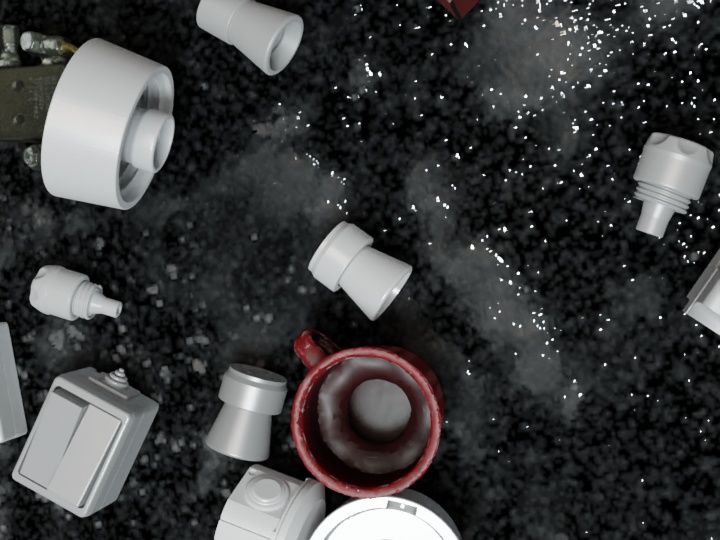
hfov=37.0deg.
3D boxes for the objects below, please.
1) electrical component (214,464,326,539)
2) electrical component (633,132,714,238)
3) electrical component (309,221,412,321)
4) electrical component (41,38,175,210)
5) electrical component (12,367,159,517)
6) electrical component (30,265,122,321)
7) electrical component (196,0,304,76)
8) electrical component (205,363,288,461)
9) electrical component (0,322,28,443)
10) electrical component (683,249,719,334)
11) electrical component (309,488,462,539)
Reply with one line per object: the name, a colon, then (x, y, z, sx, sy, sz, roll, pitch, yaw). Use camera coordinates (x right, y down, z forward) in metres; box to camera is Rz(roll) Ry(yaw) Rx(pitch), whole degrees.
electrical component: (-0.058, 0.171, 0.709, 0.051, 0.080, 0.080, 18, 95, 15)
electrical component: (0.192, -0.052, 0.674, 0.043, 0.043, 0.062, 20, 96, 10)
electrical component: (0.000, 0.000, 0.710, 0.055, 0.045, 0.045, 37, 97, 8)
electrical component: (-0.158, -0.092, 0.709, 0.060, 0.108, 0.108, 17, 95, 4)
electrical component: (-0.187, 0.112, 0.740, 0.062, 0.061, 0.096, 26, 96, 9)
electrical component: (-0.197, 0.019, 0.754, 0.061, 0.035, 0.035, 16, 94, 7)
electrical component: (-0.077, -0.165, 0.724, 0.065, 0.044, 0.044, 31, 97, 13)
electrical component: (-0.076, 0.096, 0.727, 0.045, 0.045, 0.055, 17, 94, 10)
electrical component: (-0.277, 0.083, 0.749, 0.047, 0.076, 0.083, -11, 89, 11)
electrical component: (0.232, 0.016, 0.644, 0.050, 0.089, 0.055, 34, 97, 8)
electrical component: (0.019, 0.194, 0.702, 0.108, 0.060, 0.108, 0, 92, 7)
